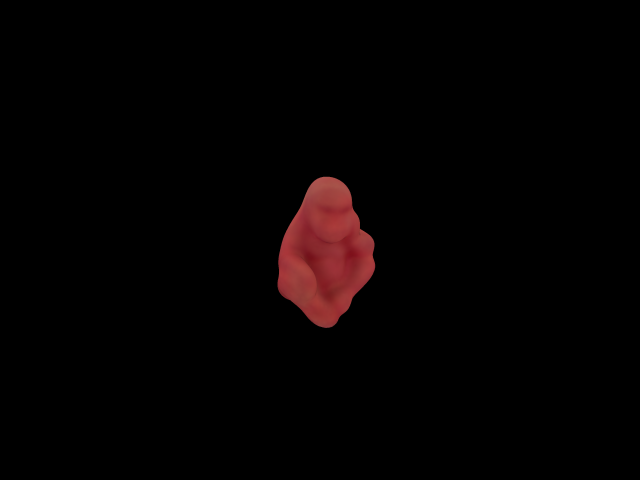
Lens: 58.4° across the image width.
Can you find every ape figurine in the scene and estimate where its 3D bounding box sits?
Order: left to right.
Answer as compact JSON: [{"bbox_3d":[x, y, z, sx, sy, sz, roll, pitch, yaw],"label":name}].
[{"bbox_3d":[0.004,0.001,0.400,0.078,0.092,0.076,-11,29,-20],"label":"ape figurine"}]
